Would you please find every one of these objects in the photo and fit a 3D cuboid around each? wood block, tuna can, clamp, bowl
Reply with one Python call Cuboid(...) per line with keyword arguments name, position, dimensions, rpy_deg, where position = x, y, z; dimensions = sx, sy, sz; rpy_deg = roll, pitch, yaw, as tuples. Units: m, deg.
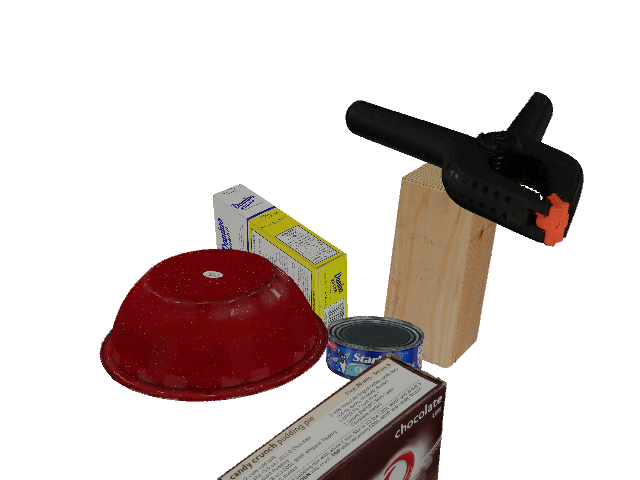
Cuboid(name="wood block", position=(0.137, 0.025, 1.208), dimensions=(0.090, 0.206, 0.090), rpy_deg=(18, 26, 25))
Cuboid(name="tuna can", position=(0.047, 0.095, 0.938), dimensions=(0.086, 0.034, 0.086), rpy_deg=(2, 14, -1))
Cuboid(name="clamp", position=(0.110, -0.057, 0.740), dimensions=(0.164, 0.036, 0.210), rpy_deg=(-2, 29, -7))
Cuboid(name="bowl", position=(-0.075, 0.048, 0.747), dimensions=(0.162, 0.055, 0.162), rpy_deg=(-2, 23, 1))

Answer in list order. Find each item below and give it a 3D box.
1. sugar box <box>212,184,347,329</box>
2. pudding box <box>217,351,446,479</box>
Cuboid(name="sugar box", position=(-0.043, 0.018, 1.113), dimensions=(0.048, 0.093, 0.176), rpy_deg=(-24, 42, -29))
Cuboid(name="pudding box", position=(0.007, 0.115, 0.475), dimensions=(0.039, 0.090, 0.113), rpy_deg=(28, 44, 32))
